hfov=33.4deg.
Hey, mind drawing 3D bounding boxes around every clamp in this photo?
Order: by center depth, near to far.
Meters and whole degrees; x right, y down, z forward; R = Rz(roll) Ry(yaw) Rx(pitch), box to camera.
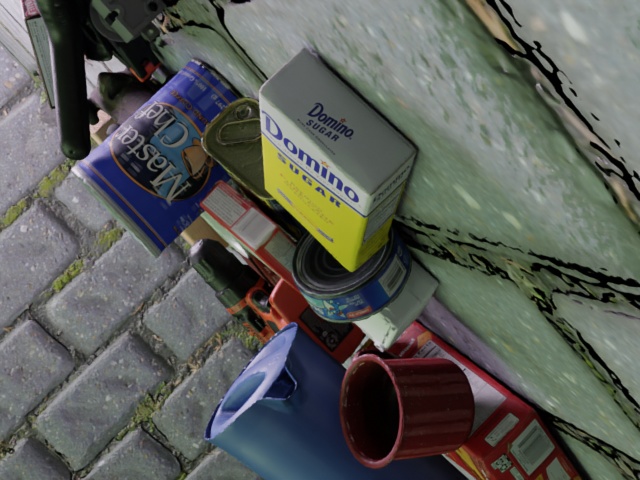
[{"bbox_3d":[-0.205,-0.193,0.871,0.164,0.036,0.210,-93,-1,-56],"label":"clamp"},{"bbox_3d":[-0.213,-0.219,0.984,0.171,0.039,0.120,44,178,-12],"label":"clamp"}]

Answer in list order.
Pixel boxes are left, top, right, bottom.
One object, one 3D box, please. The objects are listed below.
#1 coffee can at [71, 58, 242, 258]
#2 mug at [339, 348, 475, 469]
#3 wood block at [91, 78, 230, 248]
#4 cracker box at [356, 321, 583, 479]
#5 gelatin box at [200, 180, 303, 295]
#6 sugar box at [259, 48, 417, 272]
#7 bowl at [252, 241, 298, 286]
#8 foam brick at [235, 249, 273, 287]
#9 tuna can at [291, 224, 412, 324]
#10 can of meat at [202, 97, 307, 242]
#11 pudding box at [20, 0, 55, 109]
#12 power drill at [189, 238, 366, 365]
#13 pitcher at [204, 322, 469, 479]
[{"bbox_3d":[-0.124,-0.069,0.903,0.103,0.140,0.103,45,172,8],"label":"coffee can"},{"bbox_3d":[0.069,0.134,0.900,0.081,0.093,0.117,1,-147,-31],"label":"mug"},{"bbox_3d":[-0.170,-0.086,1.229,0.206,0.091,0.090,50,172,-28],"label":"wood block"},{"bbox_3d":[0.145,0.177,1.005,0.164,0.072,0.214,52,170,-35],"label":"cracker box"},{"bbox_3d":[-0.046,-0.003,0.845,0.089,0.030,0.073,38,175,44],"label":"gelatin box"},{"bbox_3d":[0.007,-0.043,0.682,0.093,0.048,0.176,44,170,11],"label":"sugar box"},{"bbox_3d":[-0.005,0.053,1.205,0.162,0.055,0.162,45,172,8],"label":"bowl"},{"bbox_3d":[-0.070,0.014,1.354,0.053,0.051,0.078,40,170,42],"label":"foam brick"},{"bbox_3d":[0.022,0.017,0.791,0.086,0.086,0.033,37,166,47],"label":"tuna can"},{"bbox_3d":[-0.034,-0.052,0.839,0.102,0.057,0.084,40,172,34],"label":"can of meat"},{"bbox_3d":[-0.273,-0.204,1.075,0.113,0.039,0.090,83,169,-46],"label":"pudding box"},{"bbox_3d":[-0.044,0.065,1.095,0.184,0.057,0.188,45,164,-15],"label":"power drill"},{"bbox_3d":[0.020,0.199,0.997,0.242,0.145,0.149,40,-154,-9],"label":"pitcher"}]
